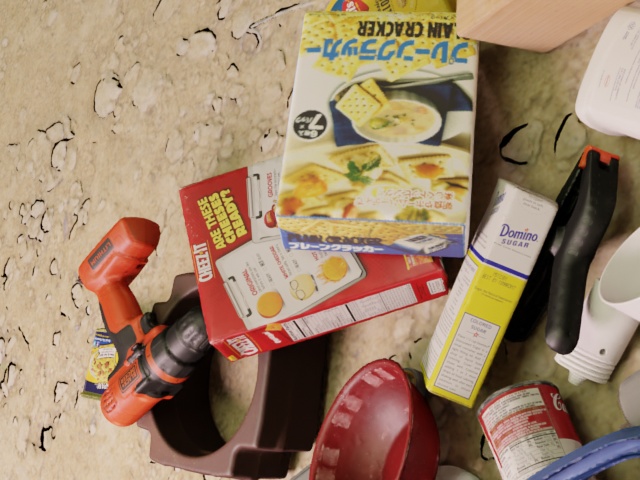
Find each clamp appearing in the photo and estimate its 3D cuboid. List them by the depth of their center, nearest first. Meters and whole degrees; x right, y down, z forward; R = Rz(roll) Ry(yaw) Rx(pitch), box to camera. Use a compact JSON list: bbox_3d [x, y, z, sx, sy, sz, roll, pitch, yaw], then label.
[{"bbox_3d":[0.191,0.012,0.846,0.171,0.039,0.120,-68,14,-13],"label":"clamp"}]

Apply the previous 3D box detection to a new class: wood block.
[{"bbox_3d":[0.193,-0.225,0.826,0.206,0.090,0.090,156,120,-68],"label":"wood block"}]

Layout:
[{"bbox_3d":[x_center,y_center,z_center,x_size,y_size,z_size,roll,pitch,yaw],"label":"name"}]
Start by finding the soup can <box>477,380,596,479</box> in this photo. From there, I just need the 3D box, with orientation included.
[{"bbox_3d":[0.167,0.167,0.811,0.069,0.068,0.102,-43,45,29],"label":"soup can"}]

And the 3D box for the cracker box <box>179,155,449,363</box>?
[{"bbox_3d":[-0.006,0.001,0.974,0.214,0.072,0.164,-18,62,7],"label":"cracker box"}]

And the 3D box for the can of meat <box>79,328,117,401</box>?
[{"bbox_3d":[-0.227,0.148,1.236,0.102,0.057,0.084,1,78,45],"label":"can of meat"}]

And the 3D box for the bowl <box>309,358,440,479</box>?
[{"bbox_3d":[0.053,0.184,0.896,0.162,0.055,0.162,-51,26,37],"label":"bowl"}]

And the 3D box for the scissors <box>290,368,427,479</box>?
[{"bbox_3d":[0.039,0.202,0.980,0.202,0.016,0.096,-52,48,23],"label":"scissors"}]

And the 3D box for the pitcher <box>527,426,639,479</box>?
[{"bbox_3d":[0.248,0.194,0.683,0.243,0.149,0.145,-41,42,26],"label":"pitcher"}]

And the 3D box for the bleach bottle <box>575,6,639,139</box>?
[{"bbox_3d":[0.281,-0.093,0.725,0.251,0.068,0.103,42,116,60],"label":"bleach bottle"}]

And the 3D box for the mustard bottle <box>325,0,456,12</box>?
[{"bbox_3d":[0.055,-0.210,1.042,0.192,0.058,0.096,-23,80,41],"label":"mustard bottle"}]

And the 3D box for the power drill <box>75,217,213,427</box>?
[{"bbox_3d":[-0.177,0.070,1.083,0.185,0.057,0.188,-43,52,30],"label":"power drill"}]

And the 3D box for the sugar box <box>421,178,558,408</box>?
[{"bbox_3d":[0.137,0.040,0.872,0.093,0.048,0.176,-78,12,-82],"label":"sugar box"}]
